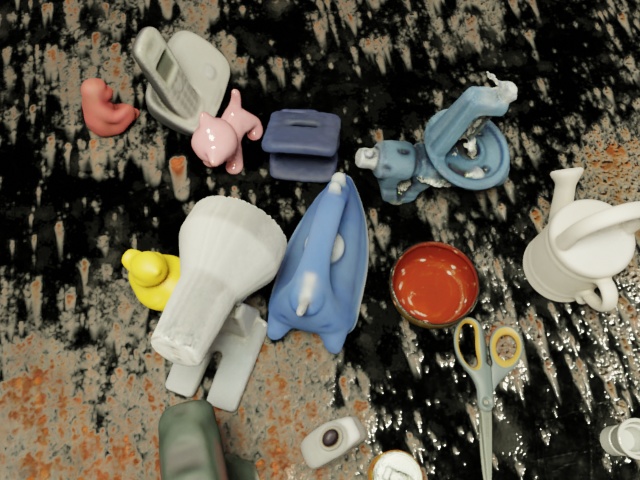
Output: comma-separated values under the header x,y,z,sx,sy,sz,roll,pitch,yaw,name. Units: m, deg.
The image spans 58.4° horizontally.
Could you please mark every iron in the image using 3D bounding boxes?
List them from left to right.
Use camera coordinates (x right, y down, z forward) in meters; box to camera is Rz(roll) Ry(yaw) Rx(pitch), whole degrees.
x,y,z,sx,sy,sz,roll,pitch,yaw,name
0.007,0.003,0.725,0.118,0.141,0.258,11,69,6,iron

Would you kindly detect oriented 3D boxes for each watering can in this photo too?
x,y,z,sx,sy,sz,roll,pitch,yaw,name
0.317,-0.004,0.691,0.101,0.194,0.172,-32,71,-10,watering can

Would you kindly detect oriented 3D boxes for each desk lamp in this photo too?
x,y,z,sx,sy,sz,roll,pitch,yaw,name
-0.117,0.079,0.661,0.117,0.213,0.203,16,70,8,desk lamp

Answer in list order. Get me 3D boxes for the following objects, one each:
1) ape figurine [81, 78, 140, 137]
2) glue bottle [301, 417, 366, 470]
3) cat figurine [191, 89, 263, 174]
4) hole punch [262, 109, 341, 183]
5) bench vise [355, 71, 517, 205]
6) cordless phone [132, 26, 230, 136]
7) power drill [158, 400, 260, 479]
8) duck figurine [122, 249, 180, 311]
x,y,z,sx,sy,sz,roll,pitch,yaw,name
-0.318,-0.201,0.841,0.076,0.092,0.077,-39,72,-13,ape figurine
0.014,0.218,0.624,0.078,0.173,0.037,-27,70,-8,glue bottle
-0.136,-0.151,0.802,0.067,0.118,0.128,19,70,9,cat figurine
-0.026,-0.145,0.811,0.108,0.091,0.101,4,69,3,hole punch
0.157,-0.113,0.724,0.207,0.220,0.121,-21,69,-6,bench vise
-0.198,-0.249,0.806,0.094,0.185,0.147,11,69,6,cordless phone
-0.104,0.284,0.583,0.075,0.208,0.229,-17,69,-5,power drill
-0.211,0.047,0.744,0.104,0.086,0.077,29,72,12,duck figurine
